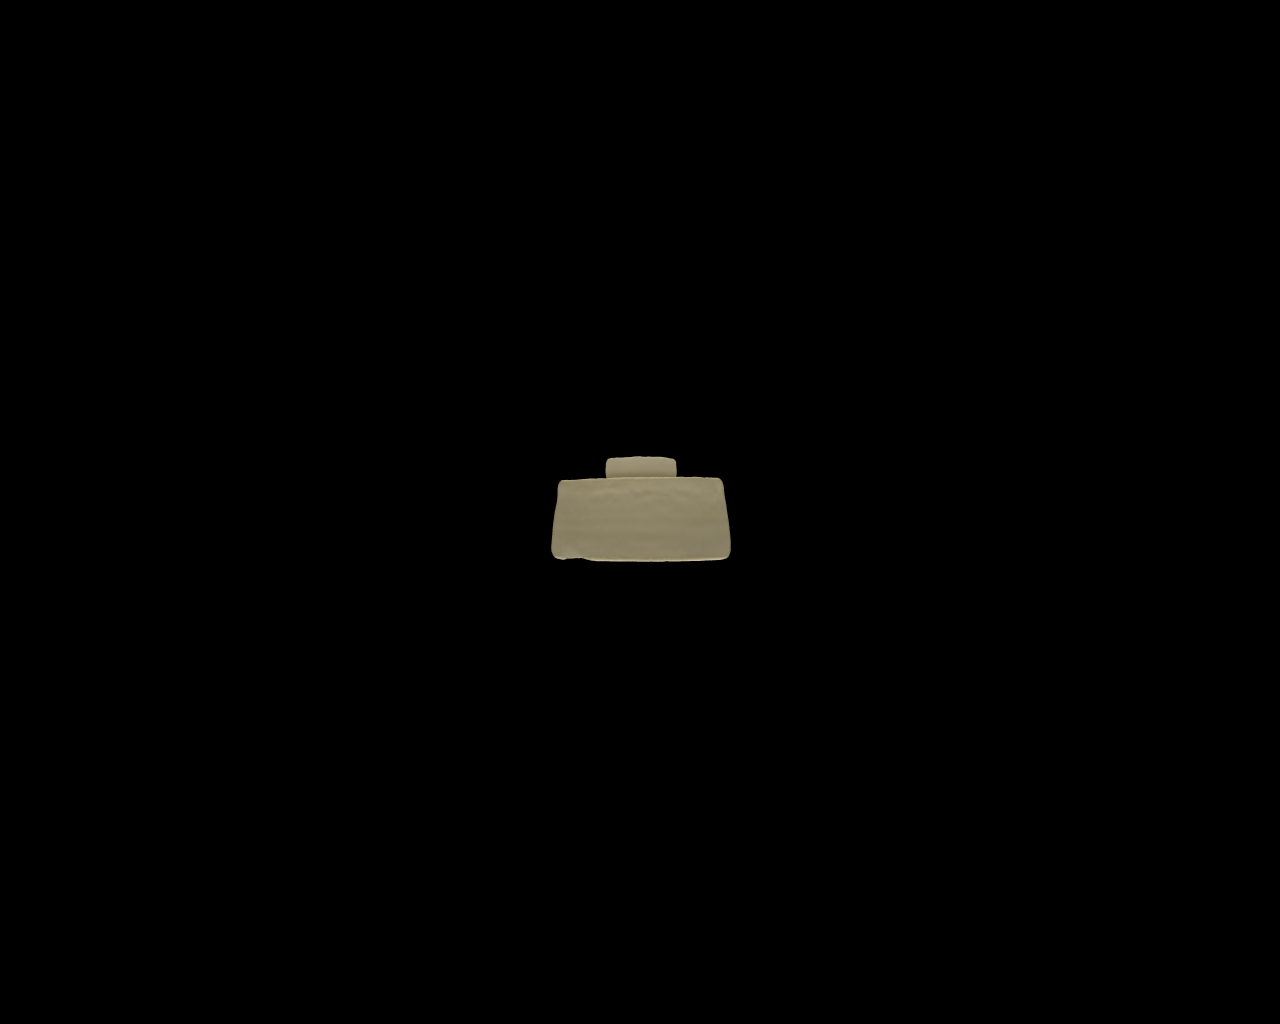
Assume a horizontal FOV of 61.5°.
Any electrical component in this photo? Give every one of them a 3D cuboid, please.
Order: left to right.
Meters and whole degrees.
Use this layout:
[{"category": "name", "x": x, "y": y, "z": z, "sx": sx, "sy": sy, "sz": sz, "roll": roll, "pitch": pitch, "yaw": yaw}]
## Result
[{"category": "electrical component", "x": 0.001, "y": -0.003, "z": 0.650, "sx": 0.108, "sy": 0.060, "sz": 0.108, "roll": 0, "pitch": 0, "yaw": 0}]
